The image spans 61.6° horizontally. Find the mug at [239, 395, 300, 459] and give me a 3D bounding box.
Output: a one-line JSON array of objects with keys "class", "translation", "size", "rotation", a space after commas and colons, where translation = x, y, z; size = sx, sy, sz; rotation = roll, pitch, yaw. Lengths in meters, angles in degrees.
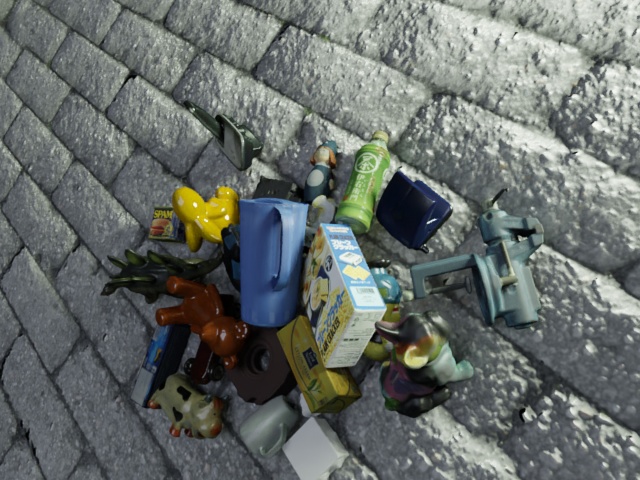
[{"class": "mug", "translation": [-0.091, 0.355, 1.024], "size": [0.107, 0.080, 0.110], "rotation": [-47, 19, 2]}]

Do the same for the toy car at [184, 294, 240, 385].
[{"class": "toy car", "translation": [-0.230, 0.216, 1.179], "size": [0.089, 0.053, 0.202], "rotation": [-2, 62, 34]}]

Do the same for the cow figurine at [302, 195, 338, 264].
[{"class": "cow figurine", "translation": [-0.002, -0.002, 1.106], "size": [0.098, 0.068, 0.167], "rotation": [38, 97, 29]}]

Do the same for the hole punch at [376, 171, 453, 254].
[{"class": "hole punch", "translation": [0.166, -0.054, 1.003], "size": [0.142, 0.092, 0.115], "rotation": [45, 103, 31]}]

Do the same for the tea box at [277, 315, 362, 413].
[{"class": "tea box", "translation": [-0.003, 0.233, 1.008], "size": [0.068, 0.098, 0.170], "rotation": [-38, 56, 17]}]

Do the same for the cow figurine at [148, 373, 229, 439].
[{"class": "cow figurine", "translation": [-0.274, 0.355, 1.151], "size": [0.195, 0.085, 0.127], "rotation": [30, 93, 40]}]

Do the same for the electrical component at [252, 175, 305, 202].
[{"class": "electrical component", "translation": [-0.092, -0.074, 1.190], "size": [0.134, 0.058, 0.115], "rotation": [16, 86, 35]}]

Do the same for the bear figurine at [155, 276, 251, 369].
[{"class": "bear figurine", "translation": [-0.237, 0.170, 1.099], "size": [0.196, 0.132, 0.120], "rotation": [44, 116, 45]}]

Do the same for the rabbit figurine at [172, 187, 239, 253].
[{"class": "rabbit figurine", "translation": [-0.272, -0.052, 1.227], "size": [0.122, 0.173, 0.162], "rotation": [-18, 61, 22]}]

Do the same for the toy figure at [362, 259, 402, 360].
[{"class": "toy figure", "translation": [0.107, 0.128, 0.985], "size": [0.089, 0.082, 0.180], "rotation": [-21, 70, 47]}]

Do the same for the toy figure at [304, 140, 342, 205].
[{"class": "toy figure", "translation": [0.005, -0.149, 1.155], "size": [0.064, 0.058, 0.154], "rotation": [13, 78, -4]}]

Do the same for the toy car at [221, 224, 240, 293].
[{"class": "toy car", "translation": [-0.153, 0.033, 1.161], "size": [0.103, 0.161, 0.109], "rotation": [-16, 46, -21]}]

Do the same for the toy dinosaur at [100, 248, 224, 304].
[{"class": "toy dinosaur", "translation": [-0.360, 0.079, 1.224], "size": [0.472, 0.198, 0.105], "rotation": [-15, 70, 30]}]

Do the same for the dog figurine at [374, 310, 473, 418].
[{"class": "dog figurine", "translation": [0.141, 0.196, 0.856], "size": [0.191, 0.219, 0.109], "rotation": [-45, 53, 11]}]

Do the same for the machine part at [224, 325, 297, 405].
[{"class": "machine part", "translation": [-0.117, 0.246, 1.101], "size": [0.179, 0.056, 0.179], "rotation": [-10, 71, 30]}]

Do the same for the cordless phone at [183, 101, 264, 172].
[{"class": "cordless phone", "translation": [-0.232, -0.255, 1.261], "size": [0.089, 0.184, 0.147], "rotation": [-46, 56, 6]}]

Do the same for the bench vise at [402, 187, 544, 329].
[{"class": "bench vise", "translation": [0.250, 0.046, 0.884], "size": [0.241, 0.129, 0.223], "rotation": [-13, 86, 9]}]

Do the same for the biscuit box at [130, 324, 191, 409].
[{"class": "biscuit box", "translation": [-0.366, 0.281, 1.242], "size": [0.059, 0.062, 0.202], "rotation": [14, 82, 35]}]
